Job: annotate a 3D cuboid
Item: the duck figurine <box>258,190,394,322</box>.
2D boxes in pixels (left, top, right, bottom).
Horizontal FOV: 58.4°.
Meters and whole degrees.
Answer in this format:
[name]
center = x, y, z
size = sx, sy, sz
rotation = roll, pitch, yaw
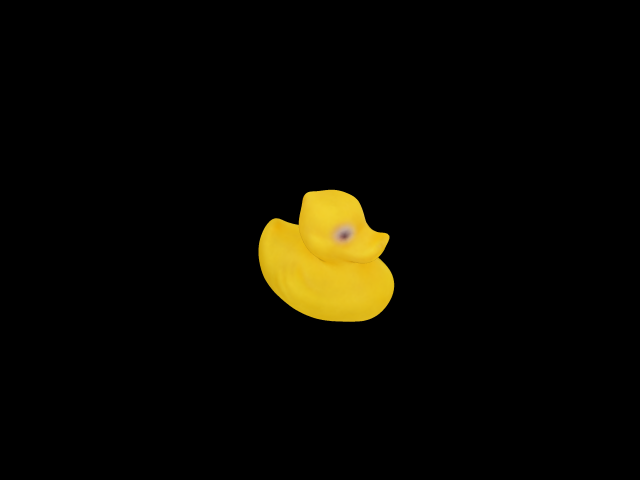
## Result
[duck figurine]
center = 0.004, 0.001, 0.400
size = 0.104, 0.086, 0.078
rotation = 22, 49, 21
